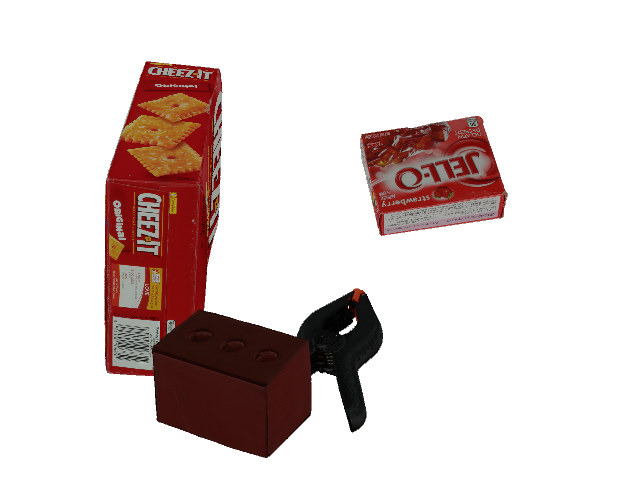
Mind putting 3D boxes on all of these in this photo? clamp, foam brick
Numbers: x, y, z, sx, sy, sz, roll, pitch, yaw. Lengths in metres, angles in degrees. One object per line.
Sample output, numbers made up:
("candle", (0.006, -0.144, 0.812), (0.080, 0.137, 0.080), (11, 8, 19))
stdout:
("clamp", (0.015, 0.106, 0.946), (0.120, 0.039, 0.171), (17, 44, 27))
("foam brick", (-0.050, 0.081, 0.615), (0.078, 0.051, 0.052), (13, 28, 23))

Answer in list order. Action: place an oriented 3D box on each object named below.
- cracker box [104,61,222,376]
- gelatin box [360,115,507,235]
("cracker box", (-0.117, -0.023, 0.825), (0.072, 0.164, 0.213), (5, 30, -3))
("gelatin box", (0.077, -0.046, 0.739), (0.089, 0.073, 0.030), (-9, -36, -2))
